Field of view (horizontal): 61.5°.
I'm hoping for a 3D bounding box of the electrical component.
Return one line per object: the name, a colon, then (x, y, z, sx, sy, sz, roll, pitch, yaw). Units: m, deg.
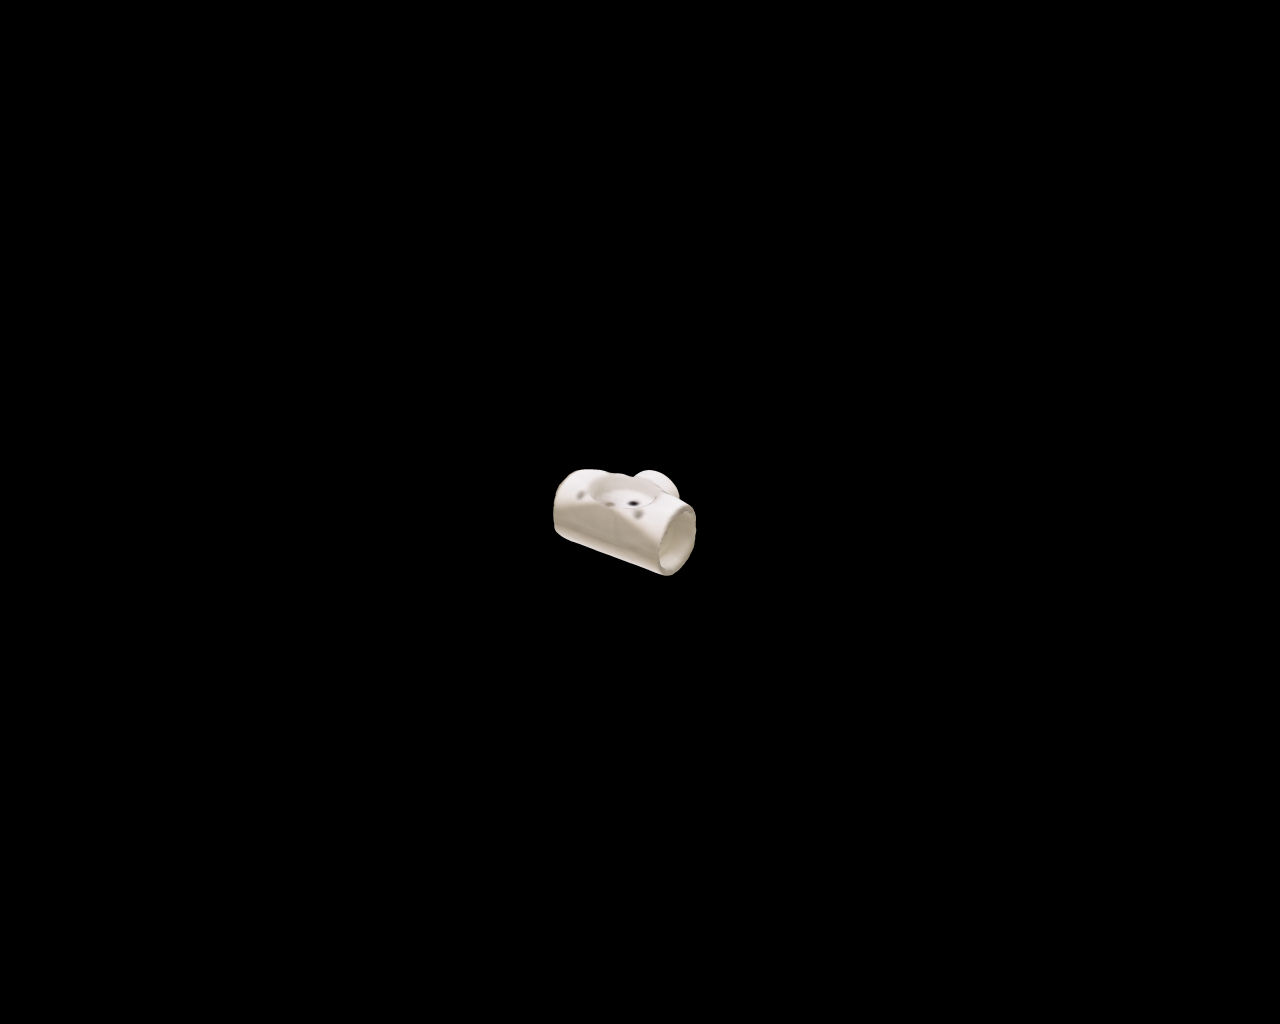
electrical component: (0.001, -0.003, 0.650, 0.077, 0.044, 0.079, 20, 36, 29)
